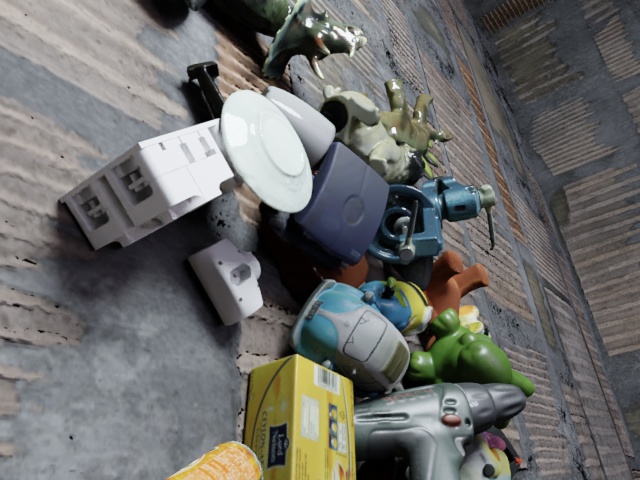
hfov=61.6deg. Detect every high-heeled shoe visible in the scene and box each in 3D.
[{"bbox_3d":[0.178,0.009,0.947,0.145,0.086,0.249,37,36,-40],"label":"high-heeled shoe"}]

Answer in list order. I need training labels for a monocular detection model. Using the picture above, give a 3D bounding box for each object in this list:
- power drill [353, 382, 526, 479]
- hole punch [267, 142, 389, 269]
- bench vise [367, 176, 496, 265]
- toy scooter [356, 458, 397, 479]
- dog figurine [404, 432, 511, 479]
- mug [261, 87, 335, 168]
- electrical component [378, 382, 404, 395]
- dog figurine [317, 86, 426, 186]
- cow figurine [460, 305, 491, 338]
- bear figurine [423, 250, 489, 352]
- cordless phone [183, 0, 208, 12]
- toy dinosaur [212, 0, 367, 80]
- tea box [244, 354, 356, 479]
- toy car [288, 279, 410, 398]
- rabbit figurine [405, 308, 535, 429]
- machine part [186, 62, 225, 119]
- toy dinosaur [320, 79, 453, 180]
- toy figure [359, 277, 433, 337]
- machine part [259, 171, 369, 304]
[{"bbox_3d":[0.142,0.224,0.545,0.207,0.232,0.085,-104,-164,-58],"label":"power drill"},{"bbox_3d":[0.017,-0.037,0.621,0.142,0.092,0.116,35,48,-43],"label":"hole punch"},{"bbox_3d":[0.147,-0.022,0.767,0.241,0.224,0.128,-64,153,-69],"label":"bench vise"},{"bbox_3d":[0.076,0.304,0.590,0.183,0.075,0.135,44,34,-25],"label":"toy scooter"},{"bbox_3d":[0.198,0.296,0.720,0.219,0.108,0.192,38,4,-41],"label":"dog figurine"},{"bbox_3d":[-0.041,-0.163,0.732,0.107,0.081,0.109,35,45,-29],"label":"mug"},{"bbox_3d":[0.085,0.184,0.737,0.094,0.021,0.063,60,30,-9],"label":"electrical component"},{"bbox_3d":[0.083,-0.156,0.840,0.190,0.121,0.172,-18,99,-56],"label":"dog figurine"},{"bbox_3d":[0.282,0.200,0.991,0.098,0.068,0.167,57,34,-25],"label":"cow figurine"},{"bbox_3d":[0.219,0.137,0.885,0.120,0.132,0.196,24,43,-35],"label":"bear figurine"},{"bbox_3d":[-0.202,-0.309,0.602,0.146,0.089,0.184,51,44,-24],"label":"cordless phone"},{"bbox_3d":[-0.116,-0.373,0.737,0.404,0.131,0.192,35,42,-33],"label":"toy dinosaur"},{"bbox_3d":[-0.019,0.208,0.511,0.098,0.068,0.170,37,42,-38],"label":"tea box"},{"bbox_3d":[0.048,0.127,0.614,0.109,0.103,0.161,-54,124,-21],"label":"toy car"},{"bbox_3d":[0.211,0.186,0.745,0.159,0.121,0.170,44,-9,3],"label":"rabbit figurine"},{"bbox_3d":[-0.112,-0.144,0.626,0.084,0.039,0.139,65,-1,-80],"label":"machine part"},{"bbox_3d":[0.136,-0.193,1.011,0.471,0.105,0.198,-7,79,-48],"label":"toy dinosaur"},{"bbox_3d":[0.099,0.095,0.768,0.180,0.082,0.089,13,60,-51],"label":"toy figure"},{"bbox_3d":[-0.001,-0.002,0.702,0.179,0.056,0.179,35,43,-41],"label":"machine part"}]
